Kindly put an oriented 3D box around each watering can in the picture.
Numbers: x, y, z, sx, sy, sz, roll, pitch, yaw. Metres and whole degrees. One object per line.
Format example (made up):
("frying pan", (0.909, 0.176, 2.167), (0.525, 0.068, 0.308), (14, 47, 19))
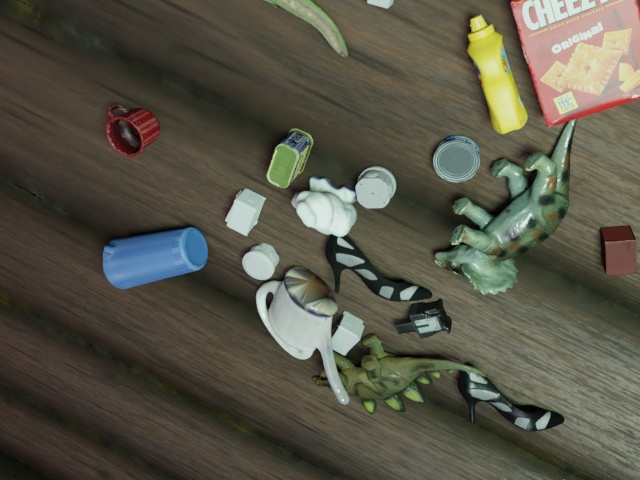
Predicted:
("watering can", (-0.022, 0.210, 1.229), (0.351, 0.105, 0.219), (42, 128, 22))

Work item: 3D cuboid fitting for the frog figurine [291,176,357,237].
("frog figurine", (0.003, -0.053, 1.059), (0.137, 0.163, 0.120), (35, 126, -3))

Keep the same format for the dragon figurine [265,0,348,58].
("dragon figurine", (-0.107, -0.442, 0.823), (0.408, 0.247, 0.120), (46, 119, -8))
